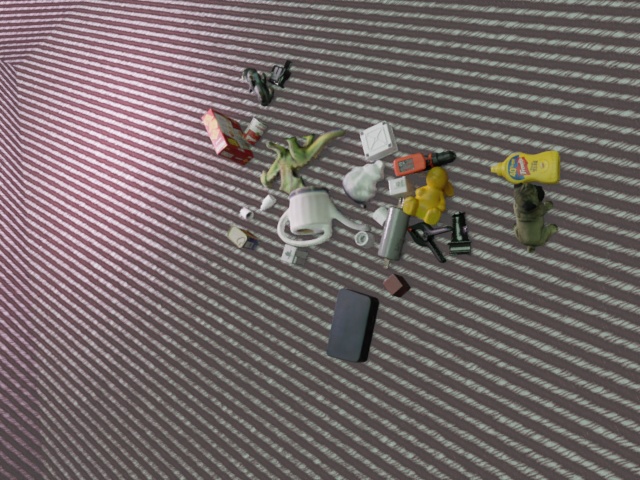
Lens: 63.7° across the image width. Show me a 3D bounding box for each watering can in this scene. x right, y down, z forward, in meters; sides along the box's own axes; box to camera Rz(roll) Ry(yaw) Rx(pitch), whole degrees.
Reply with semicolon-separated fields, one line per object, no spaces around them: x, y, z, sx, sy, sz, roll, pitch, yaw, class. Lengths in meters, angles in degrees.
0.006;-0.094;1.861;0.346;0.103;0.228;-10;71;17;watering can

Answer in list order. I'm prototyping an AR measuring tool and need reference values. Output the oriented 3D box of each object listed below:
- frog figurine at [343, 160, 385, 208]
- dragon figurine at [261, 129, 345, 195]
0.159;-0.208;1.781;0.157;0.122;0.140;-48;39;27;frog figurine
-0.077;-0.281;1.975;0.409;0.123;0.242;-3;94;33;dragon figurine
